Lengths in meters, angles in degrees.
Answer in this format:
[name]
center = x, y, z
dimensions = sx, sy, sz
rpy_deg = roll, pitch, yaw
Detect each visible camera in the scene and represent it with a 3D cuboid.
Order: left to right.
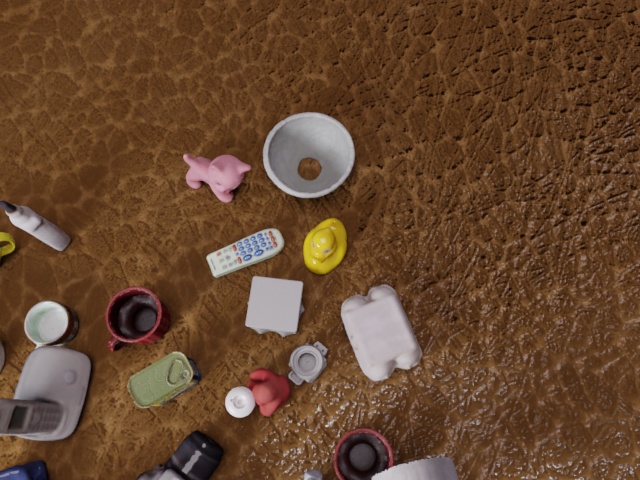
[camera]
center = -0.203, 0.381, 0.891
dimensions = 0.143, 0.101, 0.137
rpy_deg = 35, 77, 10

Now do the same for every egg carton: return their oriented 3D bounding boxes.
[egg carton]
center = 0.101, 0.157, 0.971
dimensions = 0.107, 0.069, 0.150
rpy_deg = -22, 75, -6

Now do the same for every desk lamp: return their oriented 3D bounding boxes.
[desk lamp]
center = 0.147, 0.414, 0.820
dimensions = 0.118, 0.213, 0.203
rpy_deg = -11, 74, -3

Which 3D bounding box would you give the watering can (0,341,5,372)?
[watering can]
center = -0.602, 0.188, 0.901
dimensions = 0.101, 0.194, 0.173
rpy_deg = 34, 77, 10

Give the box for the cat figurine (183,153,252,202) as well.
[cat figurine]
center = -0.187, -0.124, 1.031
dimensions = 0.127, 0.118, 0.067
rpy_deg = 22, 75, 7

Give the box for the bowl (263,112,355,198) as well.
[bowl]
center = -0.019, -0.147, 1.059
dimensions = 0.167, 0.075, 0.167
rpy_deg = 0, 74, 0

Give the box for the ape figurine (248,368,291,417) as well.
[ape figurine]
center = -0.087, 0.248, 0.934
dimensions = 0.076, 0.092, 0.078
rpy_deg = 0, 73, 1

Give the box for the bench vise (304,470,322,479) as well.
[bench vise]
center = -0.030, 0.445, 0.809
dimensions = 0.121, 0.220, 0.207
rpy_deg = -13, 74, -3

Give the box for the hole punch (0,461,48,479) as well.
[hole punch]
center = -0.481, 0.407, 0.889
dimensions = 0.108, 0.091, 0.101
rpy_deg = -20, 74, -5

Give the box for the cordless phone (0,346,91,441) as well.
[cordless phone]
center = -0.442, 0.237, 0.890
dimensions = 0.094, 0.185, 0.147
rpy_deg = 6, 74, 2

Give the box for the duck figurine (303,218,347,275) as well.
[duck figurine]
center = 0.009, 0.004, 1.008
dimensions = 0.077, 0.086, 0.105
rpy_deg = 23, 75, 7

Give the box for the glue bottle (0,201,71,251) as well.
[glue bottle]
center = -0.494, -0.032, 0.976
dimensions = 0.078, 0.173, 0.037
rpy_deg = 30, 76, 9
